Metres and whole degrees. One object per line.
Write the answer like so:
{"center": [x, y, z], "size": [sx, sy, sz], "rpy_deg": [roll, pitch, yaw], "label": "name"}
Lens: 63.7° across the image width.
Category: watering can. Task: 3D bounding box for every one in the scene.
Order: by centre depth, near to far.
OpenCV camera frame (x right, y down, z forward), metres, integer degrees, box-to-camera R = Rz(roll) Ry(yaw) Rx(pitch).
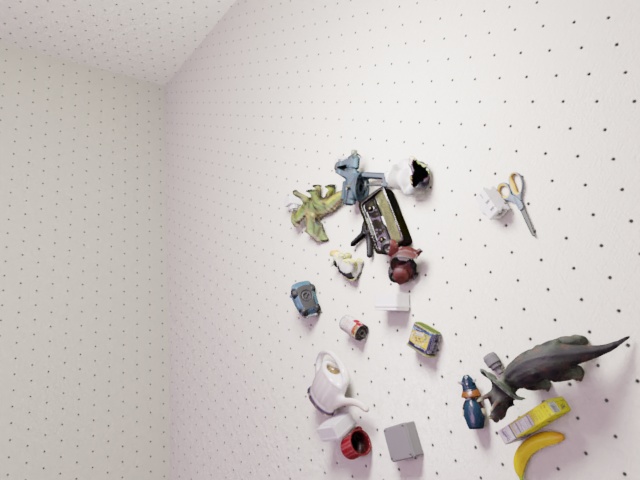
{"center": [0.058, 0.585, 1.979], "size": [0.104, 0.221, 0.354], "rpy_deg": [9, 26, -33], "label": "watering can"}

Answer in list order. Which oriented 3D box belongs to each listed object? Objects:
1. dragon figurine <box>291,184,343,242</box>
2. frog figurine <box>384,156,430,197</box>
{"center": [0.007, -0.111, 2.197], "size": [0.411, 0.240, 0.123], "rpy_deg": [8, 19, 44], "label": "dragon figurine"}
{"center": [0.305, -0.216, 1.811], "size": [0.123, 0.138, 0.158], "rpy_deg": [-13, -5, -28], "label": "frog figurine"}
